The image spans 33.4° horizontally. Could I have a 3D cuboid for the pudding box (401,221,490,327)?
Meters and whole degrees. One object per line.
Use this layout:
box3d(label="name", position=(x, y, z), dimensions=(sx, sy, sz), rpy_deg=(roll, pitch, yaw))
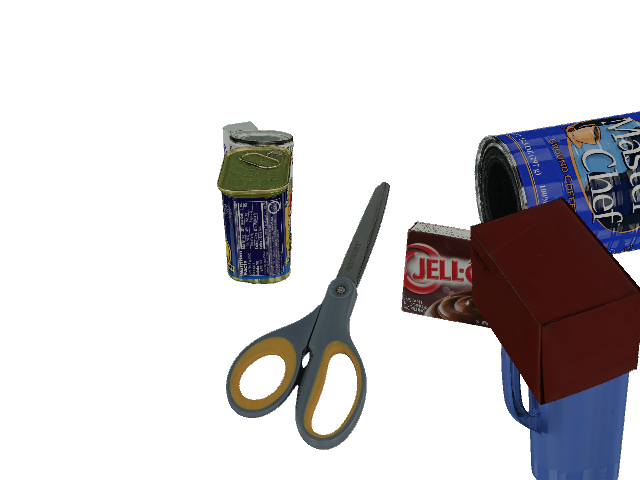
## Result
box3d(label="pudding box", position=(0.142, 0.035, 1.081), dimensions=(0.114, 0.090, 0.039), rpy_deg=(9, 22, 17))

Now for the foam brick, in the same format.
box3d(label="foam brick", position=(0.109, 0.027, 0.502), dimensions=(0.051, 0.053, 0.078), rpy_deg=(-16, 40, -9))

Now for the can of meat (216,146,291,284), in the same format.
box3d(label="can of meat", position=(-0.052, -0.022, 0.883), dimensions=(0.057, 0.084, 0.102), rpy_deg=(-2, 25, 1))

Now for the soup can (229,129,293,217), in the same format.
box3d(label="soup can", position=(-0.063, -0.060, 1.112), dimensions=(0.068, 0.102, 0.068), rpy_deg=(2, 16, -1))

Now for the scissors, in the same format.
box3d(label="scissors", position=(-0.006, 0.041, 0.689), dimensions=(0.096, 0.201, 0.016), rpy_deg=(-1, -37, 8))

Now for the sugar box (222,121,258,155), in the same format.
box3d(label="sugar box", position=(-0.089, -0.049, 1.320), dimensions=(0.048, 0.176, 0.093), rpy_deg=(-11, 26, -15))

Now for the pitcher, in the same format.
box3d(label="pitcher", position=(0.309, 0.186, 1.322), dimensions=(0.149, 0.243, 0.144), rpy_deg=(4, 14, 21))

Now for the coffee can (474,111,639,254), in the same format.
box3d(label="coffee can", position=(0.196, -0.037, 0.782), dimensions=(0.140, 0.103, 0.103), rpy_deg=(-10, 1, -8))
